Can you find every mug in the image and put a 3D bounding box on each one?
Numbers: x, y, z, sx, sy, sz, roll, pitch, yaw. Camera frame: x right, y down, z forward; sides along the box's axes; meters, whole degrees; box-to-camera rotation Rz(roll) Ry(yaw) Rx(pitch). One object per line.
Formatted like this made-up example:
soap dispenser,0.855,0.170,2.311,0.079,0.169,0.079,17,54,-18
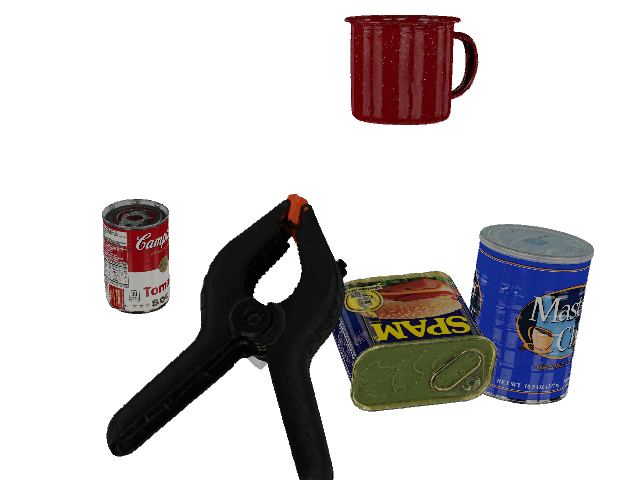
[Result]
mug,0.076,-0.140,0.868,0.117,0.081,0.093,-8,17,-26

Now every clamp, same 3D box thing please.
clamp,-0.025,0.057,0.568,0.120,0.171,0.039,22,-22,13

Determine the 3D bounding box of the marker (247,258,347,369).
marker,-0.019,0.062,0.932,0.020,0.121,0.020,38,-17,14

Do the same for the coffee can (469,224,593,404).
coffee can,0.188,0.066,0.984,0.103,0.140,0.103,6,16,-2

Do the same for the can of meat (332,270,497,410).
can of meat,0.061,0.068,0.754,0.102,0.057,0.084,-4,34,-12

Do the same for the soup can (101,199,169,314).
soup can,-0.191,0.017,1.110,0.068,0.102,0.068,2,26,-1
